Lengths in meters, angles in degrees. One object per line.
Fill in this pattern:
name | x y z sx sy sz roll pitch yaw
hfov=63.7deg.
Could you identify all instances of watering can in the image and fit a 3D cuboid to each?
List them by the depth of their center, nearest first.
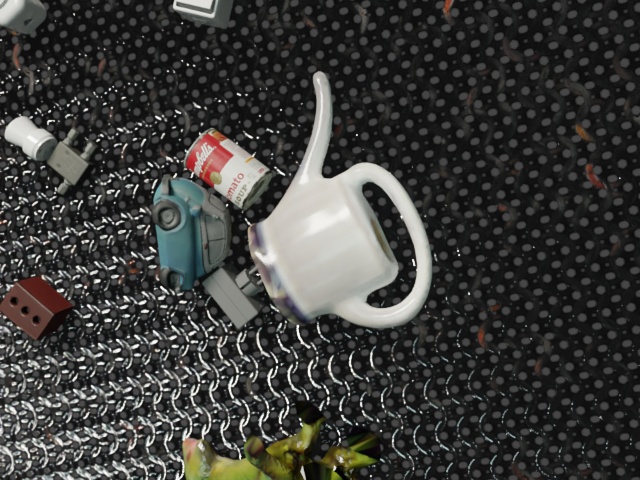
watering can | 0.002 -0.034 0.685 0.223 0.103 0.351 -29 77 11

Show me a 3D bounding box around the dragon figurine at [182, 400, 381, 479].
dragon figurine | -0.018 0.378 0.732 0.411 0.124 0.238 27 116 7
